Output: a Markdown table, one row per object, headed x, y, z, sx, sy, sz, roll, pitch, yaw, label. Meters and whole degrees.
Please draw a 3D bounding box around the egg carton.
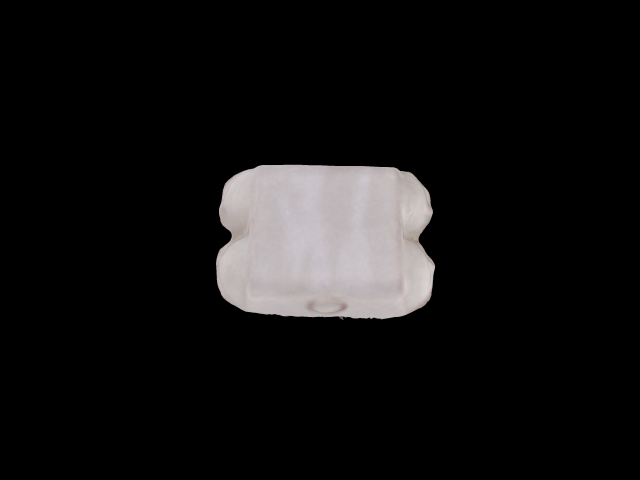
| x | y | z | sx | sy | sz | roll | pitch | yaw | label |
| --- | --- | --- | --- | --- | --- | --- | --- | --- | --- |
| 0.004 | 0.001 | 0.400 | 0.150 | 0.069 | 0.107 | 0 | 73 | 0 | egg carton |
